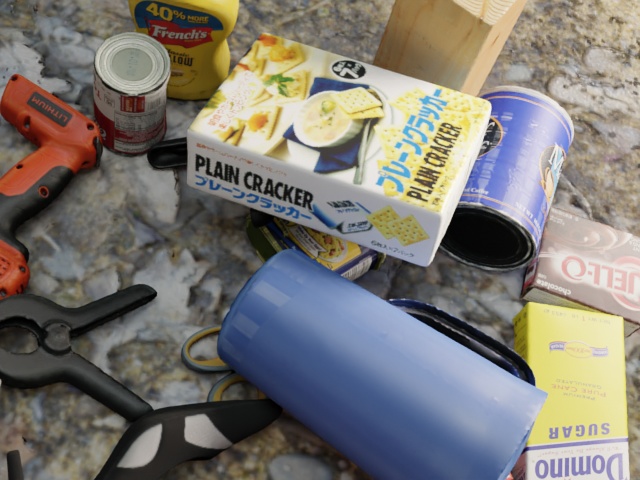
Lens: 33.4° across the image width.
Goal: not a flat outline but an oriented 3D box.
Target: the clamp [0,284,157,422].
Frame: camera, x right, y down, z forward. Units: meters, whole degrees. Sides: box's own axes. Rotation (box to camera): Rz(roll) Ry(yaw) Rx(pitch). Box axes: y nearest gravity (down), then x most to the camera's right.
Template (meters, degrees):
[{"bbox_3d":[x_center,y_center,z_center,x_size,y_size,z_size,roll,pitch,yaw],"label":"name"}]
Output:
[{"bbox_3d":[-0.208,0.094,0.864,0.171,0.039,0.120,-2,59,-22],"label":"clamp"}]

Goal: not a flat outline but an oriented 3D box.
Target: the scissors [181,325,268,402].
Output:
[{"bbox_3d":[-0.017,0.107,0.914,0.201,0.016,0.096,-1,65,-11],"label":"scissors"}]

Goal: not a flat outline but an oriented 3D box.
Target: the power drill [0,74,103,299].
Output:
[{"bbox_3d":[-0.293,-0.054,0.924,0.184,0.057,0.187,33,65,3],"label":"power drill"}]

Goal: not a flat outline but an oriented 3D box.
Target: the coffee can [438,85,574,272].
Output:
[{"bbox_3d":[0.167,-0.057,0.984,0.103,0.103,0.140,23,61,1],"label":"coffee can"}]

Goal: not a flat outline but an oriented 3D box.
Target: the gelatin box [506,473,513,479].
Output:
[{"bbox_3d":[0.105,0.187,0.889,0.089,0.030,0.073,-20,67,-19],"label":"gelatin box"}]

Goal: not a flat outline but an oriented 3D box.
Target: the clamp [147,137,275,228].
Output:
[{"bbox_3d":[-0.030,-0.085,0.969,0.209,0.036,0.165,-27,41,-24],"label":"clamp"}]

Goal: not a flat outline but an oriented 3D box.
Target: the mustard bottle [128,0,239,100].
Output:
[{"bbox_3d":[-0.122,-0.202,0.954,0.096,0.192,0.058,13,61,-4],"label":"mustard bottle"}]

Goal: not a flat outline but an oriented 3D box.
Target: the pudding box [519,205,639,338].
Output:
[{"bbox_3d":[0.250,0.029,0.992,0.113,0.039,0.090,18,61,-1],"label":"pudding box"}]

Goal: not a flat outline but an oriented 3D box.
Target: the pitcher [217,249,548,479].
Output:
[{"bbox_3d":[0.049,0.107,0.839,0.243,0.149,0.145,33,91,13],"label":"pitcher"}]

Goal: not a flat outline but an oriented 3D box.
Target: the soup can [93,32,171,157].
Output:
[{"bbox_3d":[-0.169,-0.130,0.959,0.068,0.102,0.068,4,63,-9],"label":"soup can"}]

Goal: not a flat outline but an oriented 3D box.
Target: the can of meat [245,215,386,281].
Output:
[{"bbox_3d":[-0.006,0.001,0.949,0.083,0.057,0.102,-31,72,-21],"label":"can of meat"}]

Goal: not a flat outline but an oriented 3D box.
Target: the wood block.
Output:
[{"bbox_3d":[0.113,-0.180,0.979,0.090,0.206,0.090,37,62,9],"label":"wood block"}]

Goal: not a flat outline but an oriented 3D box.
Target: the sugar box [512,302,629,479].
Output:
[{"bbox_3d":[0.215,0.147,0.921,0.093,0.048,0.176,8,61,-7],"label":"sugar box"}]
